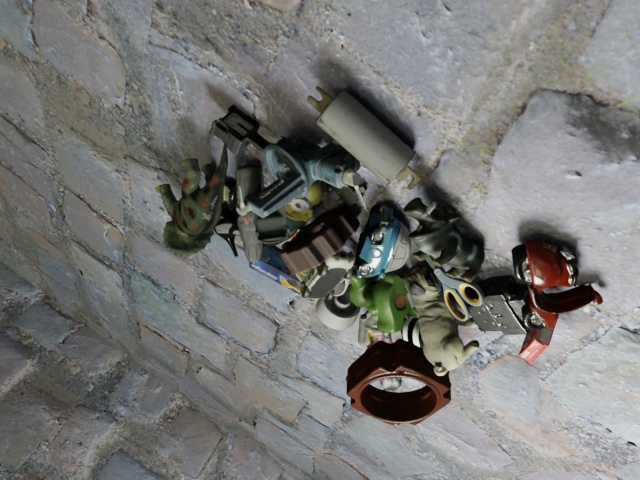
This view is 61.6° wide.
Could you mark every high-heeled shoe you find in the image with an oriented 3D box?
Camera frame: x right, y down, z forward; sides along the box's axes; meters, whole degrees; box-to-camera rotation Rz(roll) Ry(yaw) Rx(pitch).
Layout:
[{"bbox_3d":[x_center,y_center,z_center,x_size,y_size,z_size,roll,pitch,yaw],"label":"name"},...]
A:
[{"bbox_3d":[-0.166,-0.046,1.330,0.249,0.086,0.145,-20,87,33],"label":"high-heeled shoe"}]

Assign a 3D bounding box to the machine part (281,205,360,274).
[{"bbox_3d":[-0.002,-0.003,1.129,0.179,0.179,0.056,-20,111,50],"label":"machine part"}]

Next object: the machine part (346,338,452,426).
[{"bbox_3d":[0.175,0.324,1.203,0.201,0.087,0.201,27,127,-17],"label":"machine part"}]

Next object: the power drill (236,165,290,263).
[{"bbox_3d":[-0.129,-0.045,1.166,0.207,0.086,0.231,-149,54,-71],"label":"power drill"}]

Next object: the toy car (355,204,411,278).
[{"bbox_3d":[0.134,0.008,1.093,0.103,0.109,0.161,14,132,-5],"label":"toy car"}]

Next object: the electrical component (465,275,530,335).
[{"bbox_3d":[0.358,0.130,1.061,0.134,0.058,0.114,-16,121,49],"label":"electrical component"}]

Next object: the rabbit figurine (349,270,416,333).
[{"bbox_3d":[0.119,0.120,1.208,0.170,0.121,0.159,1,127,53],"label":"rabbit figurine"}]

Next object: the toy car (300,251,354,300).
[{"bbox_3d":[0.013,0.082,1.194,0.073,0.056,0.201,6,149,-19],"label":"toy car"}]

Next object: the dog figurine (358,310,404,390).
[{"bbox_3d":[0.166,0.277,1.354,0.109,0.191,0.219,-11,159,9],"label":"dog figurine"}]

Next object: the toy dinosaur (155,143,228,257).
[{"bbox_3d":[-0.289,-0.074,1.272,0.405,0.131,0.192,-24,82,60],"label":"toy dinosaur"}]

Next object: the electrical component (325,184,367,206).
[{"bbox_3d":[0.054,-0.103,1.092,0.063,0.021,0.094,48,144,-13],"label":"electrical component"}]

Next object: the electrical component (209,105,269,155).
[{"bbox_3d":[-0.158,-0.215,1.107,0.119,0.075,0.047,35,144,-1],"label":"electrical component"}]

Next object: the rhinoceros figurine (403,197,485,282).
[{"bbox_3d":[0.228,-0.002,0.984,0.190,0.112,0.073,35,175,-19],"label":"rhinoceros figurine"}]

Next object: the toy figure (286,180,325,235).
[{"bbox_3d":[-0.048,-0.079,1.159,0.082,0.089,0.180,24,153,-4],"label":"toy figure"}]

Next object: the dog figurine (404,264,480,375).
[{"bbox_3d":[0.230,0.163,1.119,0.190,0.172,0.121,42,134,-19],"label":"dog figurine"}]

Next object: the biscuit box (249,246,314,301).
[{"bbox_3d":[-0.087,0.078,1.384,0.203,0.059,0.062,27,144,16],"label":"biscuit box"}]

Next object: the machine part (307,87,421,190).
[{"bbox_3d":[0.080,-0.179,0.937,0.243,0.079,0.079,40,145,-3],"label":"machine part"}]

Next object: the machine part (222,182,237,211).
[{"bbox_3d":[-0.185,-0.094,1.297,0.139,0.039,0.084,26,135,19],"label":"machine part"}]

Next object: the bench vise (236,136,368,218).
[{"bbox_3d":[-0.044,-0.110,1.000,0.224,0.240,0.128,36,152,31],"label":"bench vise"}]

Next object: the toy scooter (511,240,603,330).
[{"bbox_3d":[0.413,0.076,0.935,0.135,0.075,0.183,-9,116,23],"label":"toy scooter"}]
